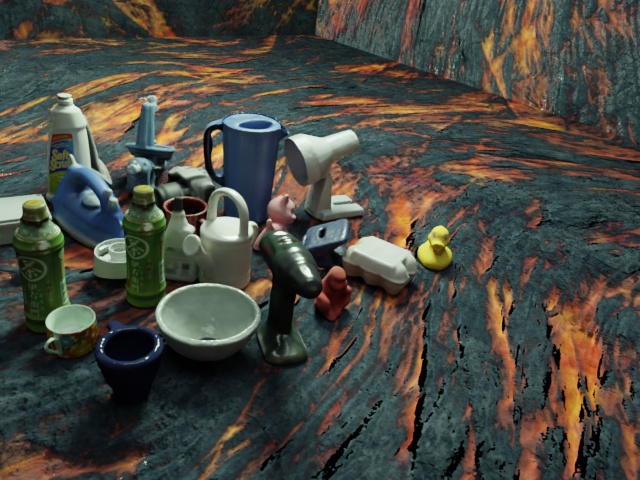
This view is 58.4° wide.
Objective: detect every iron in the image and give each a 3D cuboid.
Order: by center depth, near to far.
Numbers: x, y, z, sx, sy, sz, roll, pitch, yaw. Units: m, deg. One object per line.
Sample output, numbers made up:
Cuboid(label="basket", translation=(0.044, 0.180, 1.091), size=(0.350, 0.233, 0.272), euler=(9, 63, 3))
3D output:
Cuboid(label="iron", translation=(-0.461, -0.075, 1.190), size=(0.257, 0.141, 0.119), euler=(30, 36, 34))

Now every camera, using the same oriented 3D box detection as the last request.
Cuboid(label="camera", translation=(-0.329, -0.120, 1.349), size=(0.137, 0.101, 0.142), euler=(-17, 37, -38))

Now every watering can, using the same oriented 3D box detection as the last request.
Cuboid(label="watering can", translation=(-0.179, -0.003, 1.079), size=(0.100, 0.194, 0.173), euler=(13, 29, 10))

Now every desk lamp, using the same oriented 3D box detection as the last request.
Cuboid(label="desk lamp", translation=(0.012, -0.162, 1.397), size=(0.204, 0.213, 0.117), euler=(-10, 33, -29))

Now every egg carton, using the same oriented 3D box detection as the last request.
Cuboid(label="egg carton", translation=(0.125, 0.051, 1.193), size=(0.150, 0.069, 0.107), euler=(23, 32, 24))

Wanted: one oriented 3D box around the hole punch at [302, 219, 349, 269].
Cuboid(label="hole punch", translation=(0.011, 0.004, 1.224), size=(0.101, 0.091, 0.108), euler=(8, 29, 0))

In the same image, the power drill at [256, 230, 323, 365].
Cuboid(label="power drill", translation=(-0.052, 0.093, 0.926), size=(0.076, 0.208, 0.229), euler=(-3, 31, -20))

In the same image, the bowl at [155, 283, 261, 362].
Cuboid(label="bowl", translation=(-0.183, 0.145, 0.935), size=(0.167, 0.075, 0.167), euler=(6, 29, -3))

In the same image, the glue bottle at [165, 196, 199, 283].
Cuboid(label="glue bottle", translation=(-0.266, -0.003, 1.078), size=(0.078, 0.173, 0.037), euler=(9, 29, 2))

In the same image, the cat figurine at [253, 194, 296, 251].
Cuboid(label="cat figurine", translation=(-0.093, -0.045, 1.258), size=(0.067, 0.118, 0.128), euler=(15, 29, 12))

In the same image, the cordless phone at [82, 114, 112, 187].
Cuboid(label="cordless phone", translation=(-0.561, -0.223, 1.386), size=(0.094, 0.185, 0.147), euler=(-9, 33, -28))

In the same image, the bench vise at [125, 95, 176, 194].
Cuboid(label="bench vise", translation=(-0.413, -0.229, 1.399), size=(0.122, 0.220, 0.207), euler=(-2, 30, -17))

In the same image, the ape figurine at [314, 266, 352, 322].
Cuboid(label="ape figurine", translation=(0.026, 0.092, 1.068), size=(0.078, 0.092, 0.076), euler=(-6, 32, -25))

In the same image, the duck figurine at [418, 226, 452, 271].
Cuboid(label="duck figurine", translation=(0.265, 0.008, 1.289), size=(0.077, 0.086, 0.104), euler=(13, 29, 8))

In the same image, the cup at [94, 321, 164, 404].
Cuboid(label="cup", translation=(-0.279, 0.179, 0.828), size=(0.092, 0.095, 0.117), euler=(-16, 37, -36))
